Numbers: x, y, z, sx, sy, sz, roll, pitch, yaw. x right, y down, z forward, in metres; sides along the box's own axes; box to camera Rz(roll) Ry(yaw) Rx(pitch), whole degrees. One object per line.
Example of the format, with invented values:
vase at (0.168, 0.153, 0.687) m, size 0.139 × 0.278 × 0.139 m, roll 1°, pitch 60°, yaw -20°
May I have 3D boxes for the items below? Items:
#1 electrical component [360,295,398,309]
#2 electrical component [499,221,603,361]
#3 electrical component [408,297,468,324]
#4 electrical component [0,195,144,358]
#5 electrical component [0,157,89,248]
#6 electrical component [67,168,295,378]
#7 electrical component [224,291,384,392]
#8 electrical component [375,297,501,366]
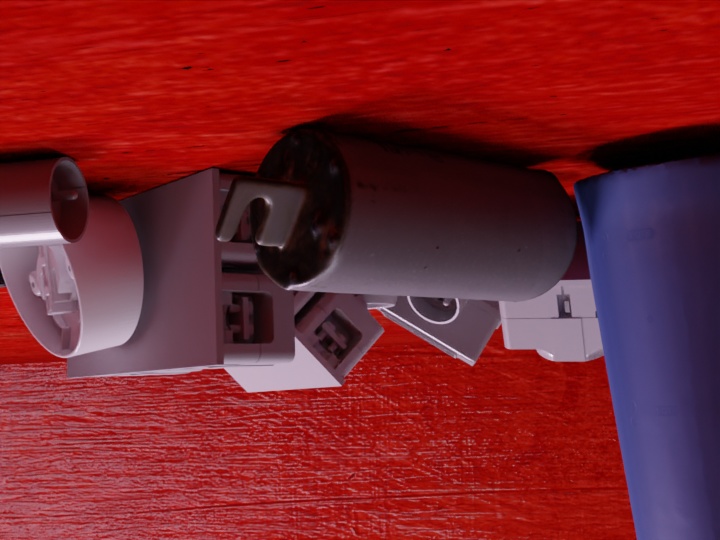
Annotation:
electrical component at (0.000, 0.000, 0.821) m, size 0.078 × 0.057 × 0.058 m, roll -4°, pitch 173°, yaw 17°
electrical component at (0.197, 0.011, 0.737) m, size 0.186 × 0.060 × 0.105 m, roll -2°, pitch -156°, yaw 21°
electrical component at (0.073, 0.001, 0.836) m, size 0.043 × 0.043 × 0.081 m, roll -7°, pitch -152°, yaw 37°
electrical component at (-0.170, 0.001, 0.626) m, size 0.064 × 0.099 × 0.099 m, roll -5°, pitch 176°, yaw -37°
electrical component at (-0.184, -0.032, 0.545) m, size 0.081 × 0.043 × 0.043 m, roll -4°, pitch 173°, yaw 12°
electrical component at (-0.113, 0.010, 0.660) m, size 0.060 × 0.105 × 0.186 m, roll 3°, pitch 171°, yaw -39°
electrical component at (-0.069, 0.031, 0.805) m, size 0.060 × 0.105 × 0.186 m, roll -48°, pitch -166°, yaw -23°
electrical component at (0.064, 0.031, 0.913) m, size 0.109 × 0.056 × 0.108 m, roll 31°, pitch 177°, yaw 8°
